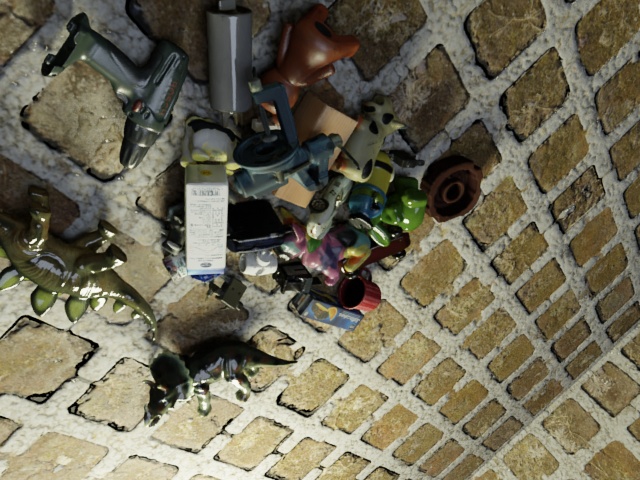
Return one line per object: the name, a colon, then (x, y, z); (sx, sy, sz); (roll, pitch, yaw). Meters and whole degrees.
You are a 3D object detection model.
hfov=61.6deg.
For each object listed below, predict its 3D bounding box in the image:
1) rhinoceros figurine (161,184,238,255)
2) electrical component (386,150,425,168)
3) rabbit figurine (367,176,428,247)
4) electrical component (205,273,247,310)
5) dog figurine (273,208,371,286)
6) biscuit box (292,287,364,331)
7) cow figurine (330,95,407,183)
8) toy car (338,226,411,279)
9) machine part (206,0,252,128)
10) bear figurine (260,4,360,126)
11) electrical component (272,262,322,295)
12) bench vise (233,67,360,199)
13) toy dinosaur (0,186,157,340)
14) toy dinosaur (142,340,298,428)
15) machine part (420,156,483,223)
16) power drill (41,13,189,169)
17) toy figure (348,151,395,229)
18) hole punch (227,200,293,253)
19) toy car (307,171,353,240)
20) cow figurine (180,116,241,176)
rhinoceros figurine: (-0.246, -0.051, 1.070); (0.112, 0.073, 0.190); (21, 109, -41)
electrical component: (0.193, -0.187, 1.246); (0.094, 0.063, 0.021); (-3, 124, -29)
rabbit figurine: (0.154, -0.073, 1.295); (0.170, 0.121, 0.158); (-3, 132, -8)
electrical component: (-0.215, 0.122, 1.237); (0.102, 0.045, 0.078); (37, 70, -45)
dog figurine: (-0.003, -0.004, 1.230); (0.191, 0.109, 0.219); (-38, 131, 3)
biscuit box: (0.025, 0.183, 1.412); (0.202, 0.059, 0.062); (23, 108, -40)
cow figurine: (0.105, -0.216, 1.136); (0.127, 0.086, 0.195); (23, 85, -33)
toy car: (0.137, 0.029, 1.375); (0.202, 0.053, 0.089); (-23, 121, -11)
machine part: (-0.156, -0.312, 0.935); (0.079, 0.079, 0.243); (-12, 126, -24)
bear figurine: (-0.039, -0.316, 0.994); (0.196, 0.120, 0.132); (-46, -176, 40)
electrical component: (-0.048, 0.091, 1.293); (0.119, 0.075, 0.047); (-2, 123, -26)
bench vise: (-0.063, -0.181, 0.951); (0.224, 0.129, 0.240); (-19, 131, -5)
toy dinosaur: (-0.458, 0.053, 1.002); (0.198, 0.105, 0.470); (-42, 125, 12)
toy dinosaur: (-0.248, 0.311, 1.309); (0.405, 0.131, 0.191); (-23, 132, -24)
machine part: (0.335, -0.131, 1.379); (0.179, 0.056, 0.179); (-15, 128, -21)
power drill: (-0.334, -0.245, 0.874); (0.207, 0.086, 0.232); (29, 103, -37)
toy figure: (0.113, -0.115, 1.193); (0.180, 0.082, 0.089); (-68, 154, -22)
hole punch: (-0.144, -0.013, 1.138); (0.142, 0.116, 0.092); (-8, 133, -27)
toy car: (0.025, -0.088, 1.162); (0.073, 0.056, 0.202); (98, 19, -53)
cow figurine: (-0.178, -0.175, 1.023); (0.167, 0.098, 0.068); (7, 162, -37)
